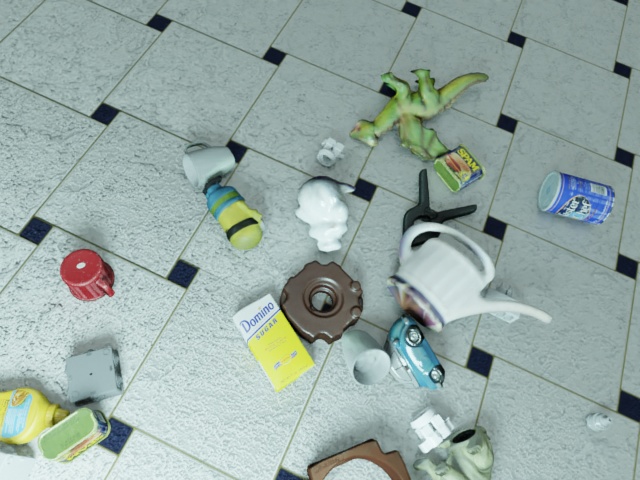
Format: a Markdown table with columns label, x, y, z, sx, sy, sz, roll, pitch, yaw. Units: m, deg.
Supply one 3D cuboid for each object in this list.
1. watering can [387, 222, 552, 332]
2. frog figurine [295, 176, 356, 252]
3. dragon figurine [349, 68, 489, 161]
| label | x | y | z | sx | sy | sz | roll | pitch | yaw |
| --- | --- | --- | --- | --- | --- | --- | --- | --- | --- |
| watering can | 0.293 | 0.107 | 1.094 | 0.226 | 0.102 | 0.352 | -41 | 66 | -14 |
| frog figurine | 0.004 | -0.058 | 1.158 | 0.137 | 0.121 | 0.162 | 3 | 69 | 31 |
| dragon figurine | 0.275 | -0.322 | 1.348 | 0.411 | 0.121 | 0.244 | -7 | 82 | -9 |
